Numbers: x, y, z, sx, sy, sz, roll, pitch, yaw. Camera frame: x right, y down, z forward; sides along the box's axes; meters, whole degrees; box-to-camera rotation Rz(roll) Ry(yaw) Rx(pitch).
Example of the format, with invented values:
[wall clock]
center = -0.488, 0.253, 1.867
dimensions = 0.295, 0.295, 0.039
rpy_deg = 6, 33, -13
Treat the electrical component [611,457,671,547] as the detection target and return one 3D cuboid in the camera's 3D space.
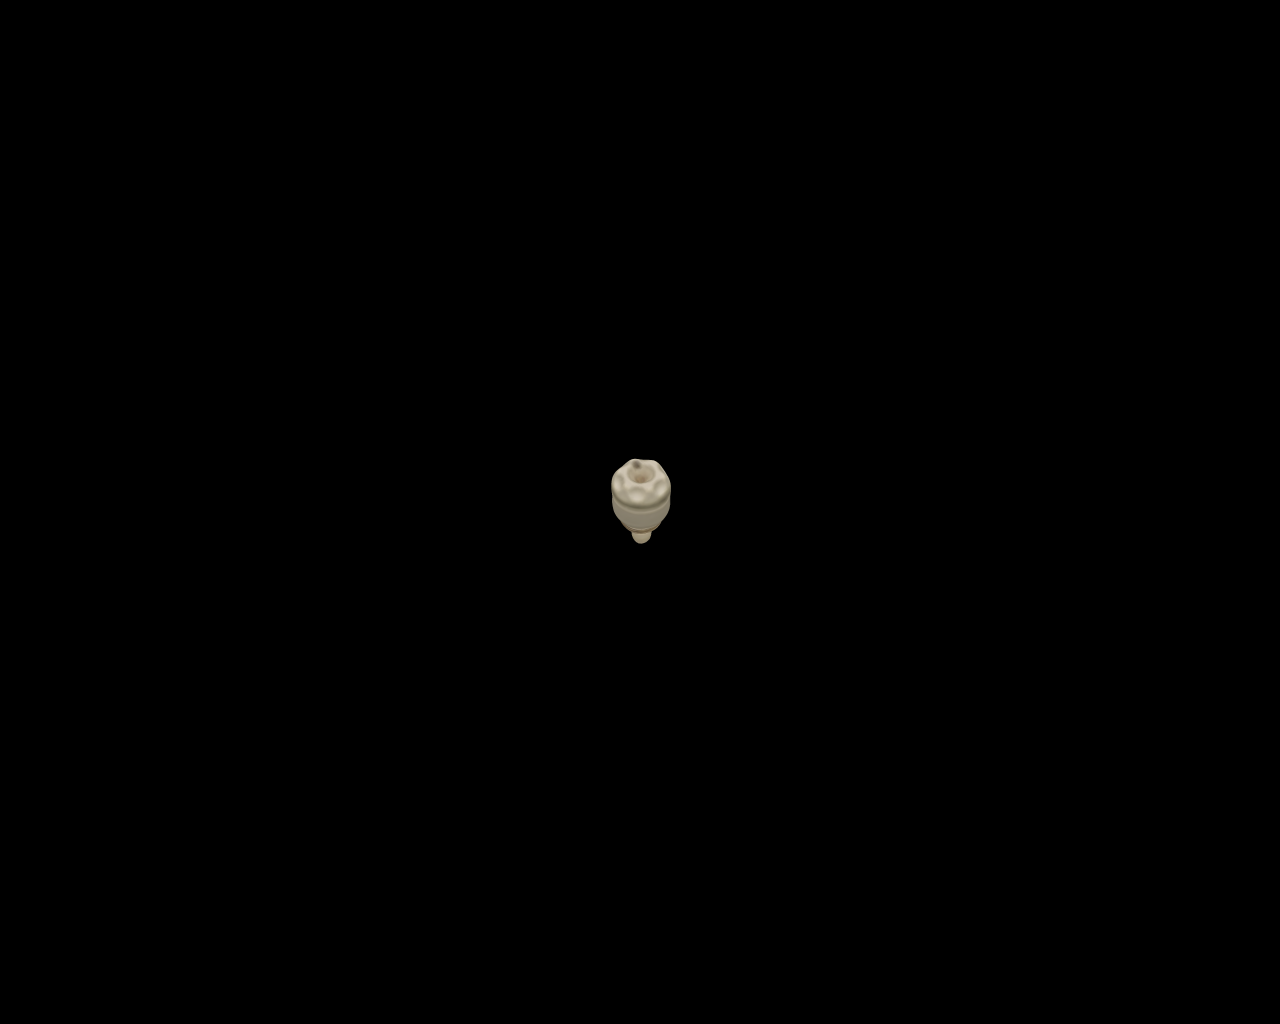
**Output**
[electrical component]
center = 0.001, -0.003, 0.650
dimensions = 0.035, 0.035, 0.061
rpy_deg = 0, -42, 0
